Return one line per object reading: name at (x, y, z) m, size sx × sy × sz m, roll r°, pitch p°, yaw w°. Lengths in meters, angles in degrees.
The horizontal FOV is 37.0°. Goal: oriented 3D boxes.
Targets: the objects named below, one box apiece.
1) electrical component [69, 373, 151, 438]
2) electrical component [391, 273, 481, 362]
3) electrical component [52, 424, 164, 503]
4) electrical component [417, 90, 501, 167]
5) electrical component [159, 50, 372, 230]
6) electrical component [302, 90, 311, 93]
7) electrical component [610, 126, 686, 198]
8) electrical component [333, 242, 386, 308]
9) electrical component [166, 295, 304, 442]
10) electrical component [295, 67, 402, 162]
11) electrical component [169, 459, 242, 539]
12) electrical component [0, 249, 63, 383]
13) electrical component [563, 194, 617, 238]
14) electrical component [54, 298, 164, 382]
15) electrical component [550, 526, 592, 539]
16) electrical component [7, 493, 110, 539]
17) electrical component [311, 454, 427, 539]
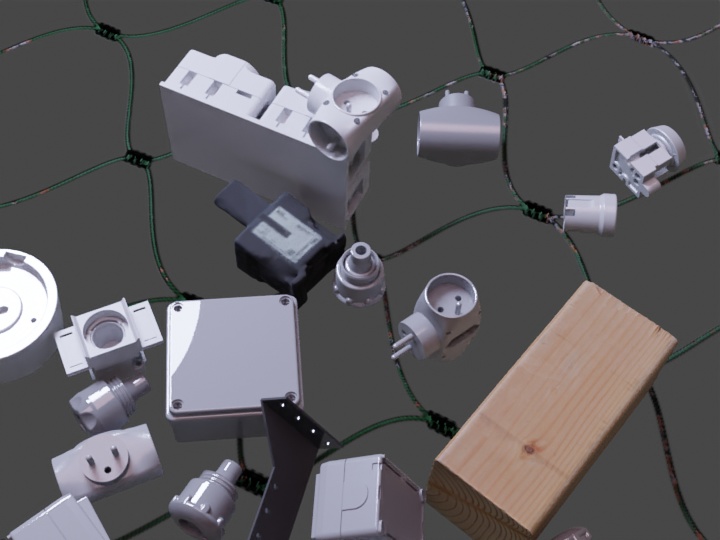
electrical component at (-0.201, 0.107, 0.877) m, size 0.062 × 0.043 × 0.043 m, roll -33°, pitch 64°, yaw -23°
electrical component at (0.059, 0.050, 0.902) m, size 0.079 × 0.077 × 0.043 m, roll -31°, pitch 63°, yaw -20°
electrical component at (-0.196, 0.148, 0.829) m, size 0.077 × 0.079 × 0.044 m, roll -20°, pitch 73°, yaw -14°
electrical component at (0.095, -0.145, 1.048) m, size 0.077 × 0.044 × 0.079 m, roll 2°, pitch 57°, yaw 0°
electrical component at (-0.083, -0.123, 0.992) m, size 0.186 × 0.105 × 0.060 m, roll 23°, pitch 59°, yaw 12°
electrical component at (-0.040, -0.154, 1.053) m, size 0.065 × 0.044 × 0.044 m, roll 17°, pitch 58°, yaw 14°
electrical component at (0.277, -0.107, 1.031) m, size 0.055 × 0.048 × 0.066 m, roll -31°, pitch 63°, yaw -11°
electrical component at (0.000, 0.000, 0.941) m, size 0.048 × 0.062 × 0.048 m, roll 1°, pitch 57°, yaw -1°
electrical component at (-0.103, 0.081, 0.889) m, size 0.109 × 0.056 × 0.108 m, roll -3°, pitch 57°, yaw -4°
electrical component at (-0.018, -0.142, 0.915) m, size 0.079 × 0.044 × 0.077 m, roll 33°, pitch 61°, yaw 18°
electrical component at (-0.115, 0.176, 0.835) m, size 0.048 × 0.048 × 0.062 m, roll 25°, pitch 53°, yaw 14°
electrical component at (-0.303, 0.044, 0.904) m, size 0.108 × 0.060 × 0.108 m, roll 1°, pitch 57°, yaw -1°
electrical component at (0.213, -0.051, 0.996) m, size 0.046 × 0.040 × 0.040 m, roll 4°, pitch 57°, yaw 8°
electrical component at (-0.207, 0.063, 0.893) m, size 0.081 × 0.063 × 0.042 m, roll -19°, pitch 58°, yaw -14°
electrical component at (0.165, 0.228, 0.810) m, size 0.048 × 0.048 × 0.062 m, roll -26°, pitch 69°, yaw -18°
electrical component at (-0.203, 0.221, 0.792) m, size 0.061 × 0.061 × 0.096 m, roll -35°, pitch 64°, yaw -22°
electrical component at (0.009, 0.187, 0.811) m, size 0.061 × 0.096 × 0.061 m, roll -13°, pitch 54°, yaw 23°
